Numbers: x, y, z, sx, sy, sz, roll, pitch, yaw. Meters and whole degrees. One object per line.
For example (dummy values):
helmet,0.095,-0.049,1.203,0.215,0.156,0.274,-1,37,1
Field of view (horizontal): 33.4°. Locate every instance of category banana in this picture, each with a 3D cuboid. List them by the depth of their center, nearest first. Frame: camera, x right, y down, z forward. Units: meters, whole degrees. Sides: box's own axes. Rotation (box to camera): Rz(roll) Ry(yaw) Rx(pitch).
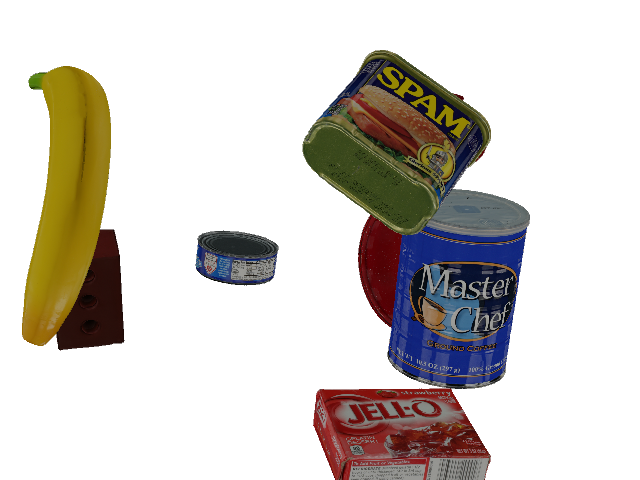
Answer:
banana,-0.153,-0.036,0.647,0.037,0.198,0.070,15,-35,-31

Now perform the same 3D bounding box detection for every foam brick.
foam brick,-0.182,0.037,0.831,0.053,0.078,0.051,-5,26,-13

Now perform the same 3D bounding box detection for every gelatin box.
gelatin box,0.046,0.117,0.632,0.089,0.030,0.073,2,23,-14

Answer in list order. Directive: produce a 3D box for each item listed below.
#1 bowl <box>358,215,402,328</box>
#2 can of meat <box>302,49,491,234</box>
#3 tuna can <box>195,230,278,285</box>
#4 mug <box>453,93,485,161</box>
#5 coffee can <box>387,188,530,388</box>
bowl,0.120,0.026,1.218,0.161,0.162,0.055,0,-7,-41
can of meat,0.049,-0.064,0.704,0.102,0.083,0.058,36,-38,3
tuna can,-0.089,0.018,1.126,0.086,0.034,0.086,7,16,-2
mug,0.106,-0.101,1.048,0.117,0.081,0.093,1,14,8
coffee can,0.114,0.038,0.893,0.103,0.140,0.103,4,20,-2
